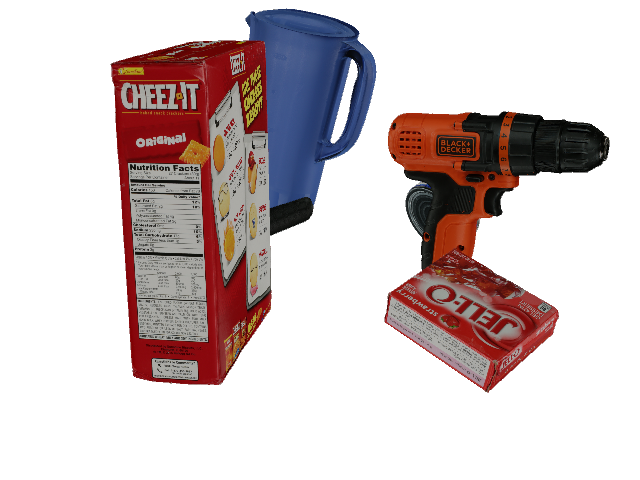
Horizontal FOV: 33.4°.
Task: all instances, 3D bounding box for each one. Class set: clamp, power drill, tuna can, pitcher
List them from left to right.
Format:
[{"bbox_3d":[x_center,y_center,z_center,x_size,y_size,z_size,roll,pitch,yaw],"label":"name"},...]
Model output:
[{"bbox_3d":[-0.119,-0.008,1.059,0.165,0.036,0.209,20,39,14],"label":"clamp"},{"bbox_3d":[-0.030,-0.155,1.316,0.144,0.243,0.149,5,23,-16],"label":"pitcher"},{"bbox_3d":[0.139,-0.033,1.225,0.033,0.086,0.086,-36,19,-29],"label":"tuna can"},{"bbox_3d":[0.146,-0.016,0.902,0.185,0.188,0.057,6,14,26],"label":"power drill"}]

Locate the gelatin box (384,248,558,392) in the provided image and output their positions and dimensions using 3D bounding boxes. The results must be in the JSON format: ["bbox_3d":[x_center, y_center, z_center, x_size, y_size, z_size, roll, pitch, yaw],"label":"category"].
[{"bbox_3d":[0.099,0.050,0.703,0.089,0.030,0.073,33,45,29],"label":"gelatin box"}]

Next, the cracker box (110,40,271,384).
[{"bbox_3d":[-0.085,-0.027,0.752,0.072,0.214,0.164,1,15,10],"label":"cracker box"}]
